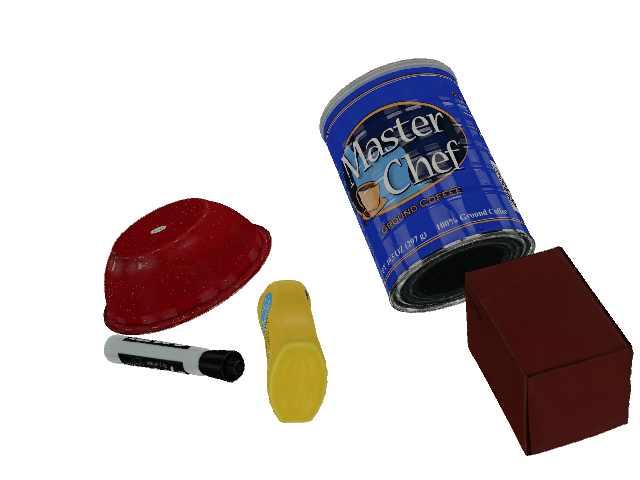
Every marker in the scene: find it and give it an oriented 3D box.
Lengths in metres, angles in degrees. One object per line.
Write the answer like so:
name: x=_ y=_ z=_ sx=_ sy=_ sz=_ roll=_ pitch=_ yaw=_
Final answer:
marker: x=-0.092 y=0.073 z=0.667 sx=0.121 sy=0.020 sz=0.020 roll=2 pitch=1 yaw=43

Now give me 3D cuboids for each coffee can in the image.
coffee can: x=0.070 y=-0.036 z=0.723 sx=0.102 sy=0.140 sz=0.103 roll=-17 pitch=-25 yaw=-8

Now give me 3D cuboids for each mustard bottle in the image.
mustard bottle: x=-0.033 y=0.096 z=1.098 sx=0.058 sy=0.096 sz=0.191 roll=-2 pitch=27 yaw=-7

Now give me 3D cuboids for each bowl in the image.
bowl: x=-0.126 y=0.011 z=0.914 sx=0.162 sy=0.055 sz=0.162 roll=-21 pitch=25 yaw=10

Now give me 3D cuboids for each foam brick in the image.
foam brick: x=0.105 y=0.050 z=0.498 sx=0.051 sy=0.053 sz=0.078 roll=-14 pitch=39 yaw=-7
